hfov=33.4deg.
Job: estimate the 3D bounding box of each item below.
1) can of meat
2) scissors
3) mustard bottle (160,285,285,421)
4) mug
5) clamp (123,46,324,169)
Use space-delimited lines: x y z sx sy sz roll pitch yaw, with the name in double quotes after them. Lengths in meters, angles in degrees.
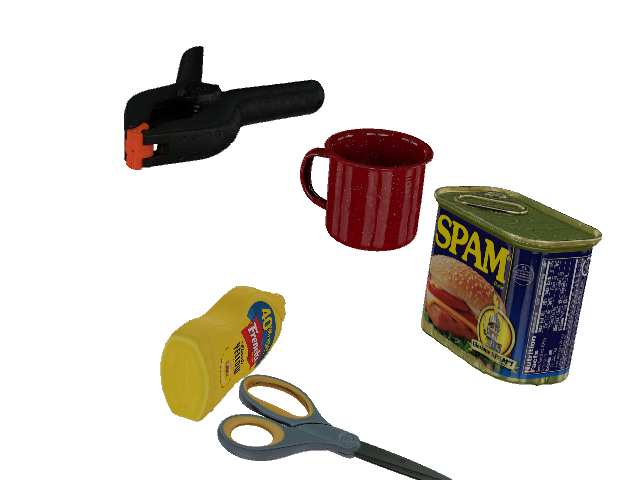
0.101 0.023 0.594 0.057 0.084 0.102 -3 20 -27 "can of meat"
0.003 0.168 0.843 0.202 0.016 0.096 29 42 30 "scissors"
-0.090 0.101 1.103 0.058 0.096 0.191 12 27 24 "mustard bottle"
0.036 -0.046 0.926 0.117 0.081 0.093 13 28 18 "mug"
-0.090 -0.098 0.761 0.120 0.039 0.171 20 31 31 "clamp"
